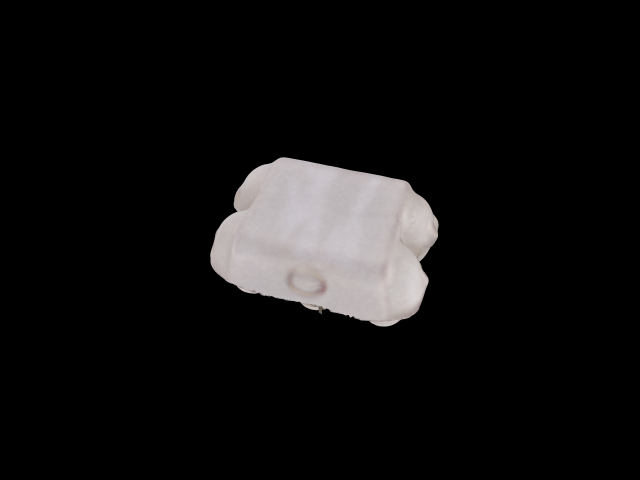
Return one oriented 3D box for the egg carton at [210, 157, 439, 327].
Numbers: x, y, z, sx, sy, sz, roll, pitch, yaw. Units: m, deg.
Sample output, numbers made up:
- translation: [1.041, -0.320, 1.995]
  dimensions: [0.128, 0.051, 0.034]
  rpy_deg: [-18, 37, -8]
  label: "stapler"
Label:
- translation: [0.004, 0.001, 0.400]
  dimensions: [0.150, 0.069, 0.107]
  rpy_deg: [12, 50, 10]
  label: "egg carton"
